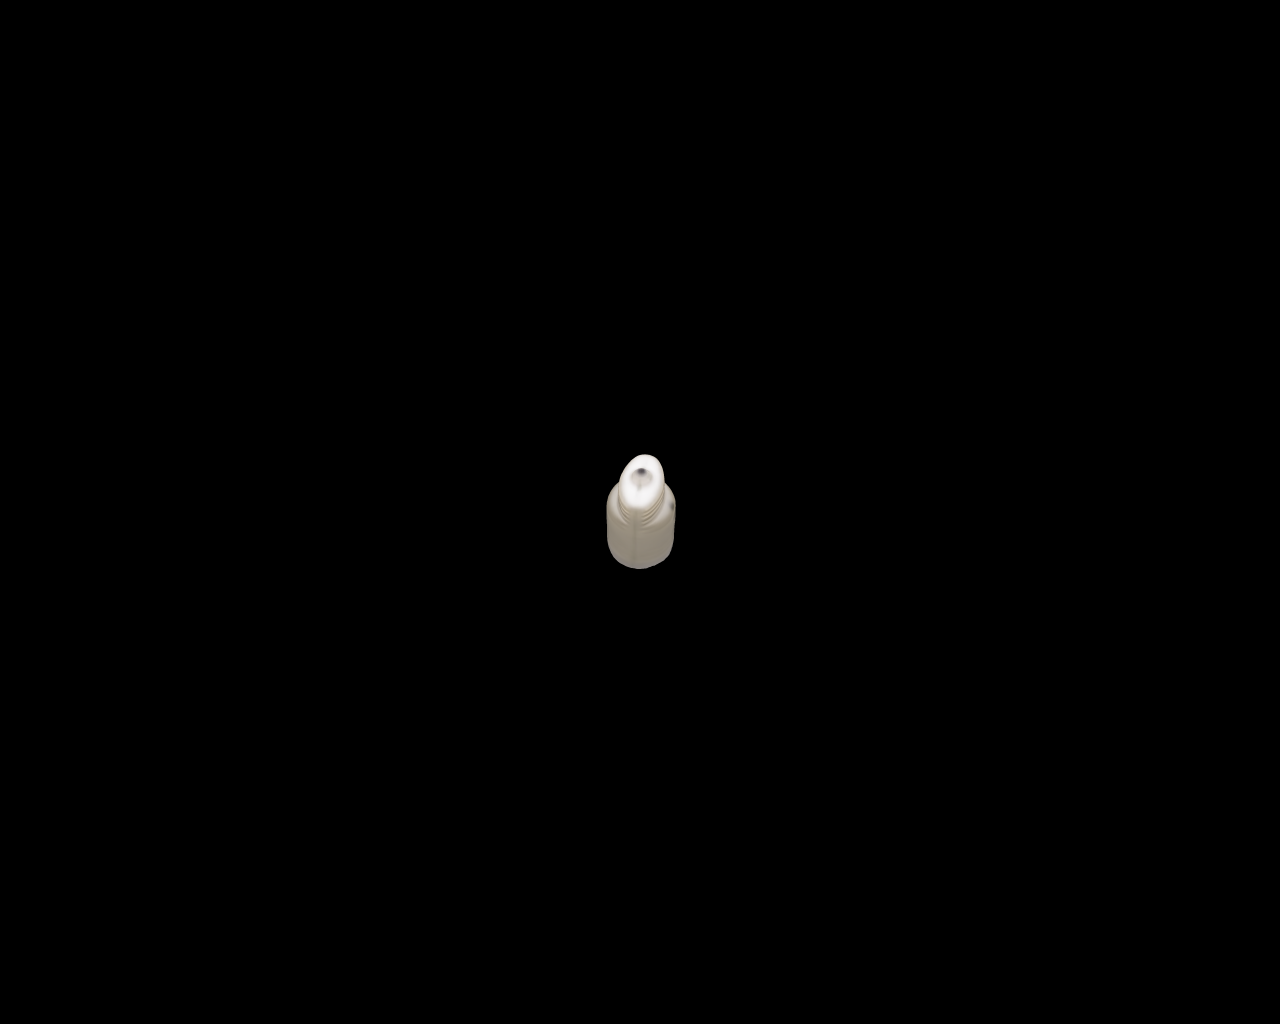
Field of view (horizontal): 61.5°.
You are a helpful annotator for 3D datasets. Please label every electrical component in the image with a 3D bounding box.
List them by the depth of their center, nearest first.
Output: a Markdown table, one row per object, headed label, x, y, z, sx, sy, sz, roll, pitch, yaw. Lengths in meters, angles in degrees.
| label | x | y | z | sx | sy | sz | roll | pitch | yaw |
| --- | --- | --- | --- | --- | --- | --- | --- | --- | --- |
| electrical component | 0.001 | -0.003 | 0.650 | 0.043 | 0.043 | 0.080 | 0 | -34 | 0 |
